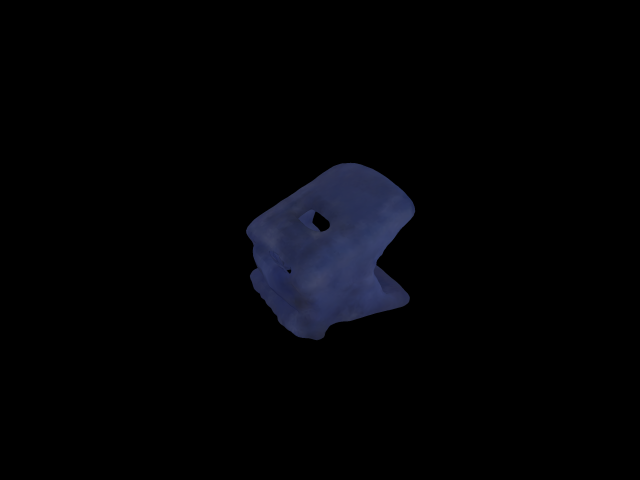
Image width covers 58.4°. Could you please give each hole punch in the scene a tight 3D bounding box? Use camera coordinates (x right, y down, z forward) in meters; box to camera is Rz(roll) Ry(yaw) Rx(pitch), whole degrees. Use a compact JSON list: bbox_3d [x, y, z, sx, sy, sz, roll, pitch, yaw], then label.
[{"bbox_3d":[0.004,0.001,0.400,0.101,0.091,0.108,-12,27,-24],"label":"hole punch"}]
